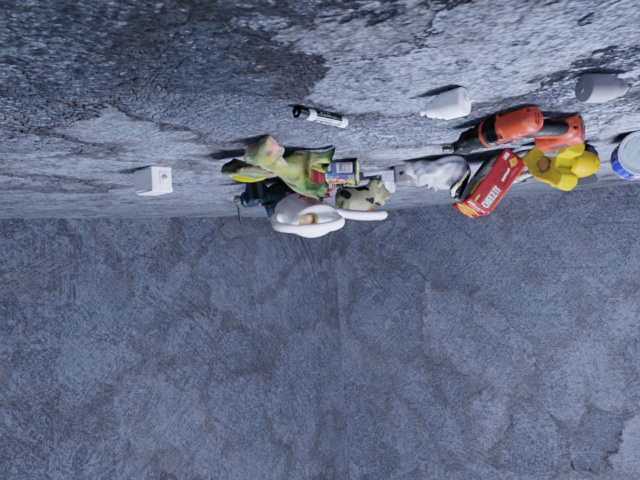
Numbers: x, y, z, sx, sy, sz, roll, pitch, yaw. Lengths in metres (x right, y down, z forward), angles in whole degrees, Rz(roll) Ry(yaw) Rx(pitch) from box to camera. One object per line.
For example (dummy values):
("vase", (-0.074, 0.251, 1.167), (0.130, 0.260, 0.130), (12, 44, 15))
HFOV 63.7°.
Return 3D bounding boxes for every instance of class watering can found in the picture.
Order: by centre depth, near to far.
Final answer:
("watering can", (0.005, -0.076, 1.517), (0.349, 0.102, 0.227), (-8, -156, -26))

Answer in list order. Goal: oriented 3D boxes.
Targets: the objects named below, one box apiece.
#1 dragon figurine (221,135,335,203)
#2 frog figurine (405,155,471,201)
("dragon figurine", (-0.097, -0.154, 1.156), (0.243, 0.123, 0.407), (8, 173, -7))
("frog figurine", (0.314, -0.185, 1.373), (0.161, 0.121, 0.138), (35, -155, 23))
